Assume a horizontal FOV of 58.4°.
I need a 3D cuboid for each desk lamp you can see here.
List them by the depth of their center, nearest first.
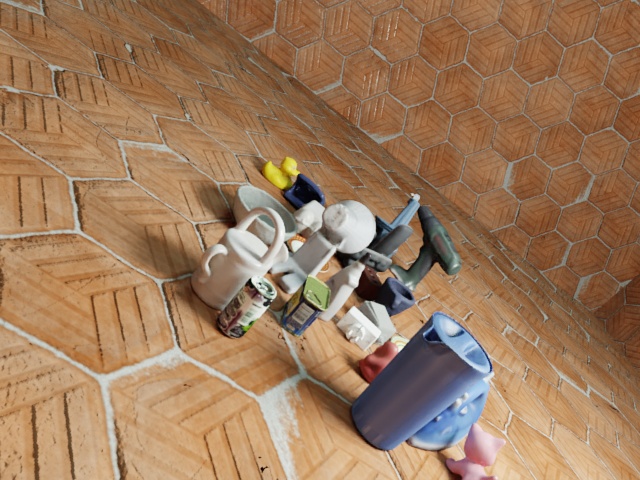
[{"bbox_3d":[0.012,0.004,1.254,0.118,0.213,0.204,46,21,14],"label":"desk lamp"}]

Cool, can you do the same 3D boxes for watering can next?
[{"bbox_3d":[-0.127,0.023,0.998,0.101,0.194,0.173,43,20,7],"label":"watering can"}]

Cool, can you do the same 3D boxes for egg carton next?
[{"bbox_3d":[-0.015,-0.047,1.520,0.107,0.069,0.150,41,20,1],"label":"egg carton"}]

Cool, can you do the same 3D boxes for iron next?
[{"bbox_3d":[0.272,0.332,1.149,0.118,0.141,0.259,49,22,21],"label":"iron"}]

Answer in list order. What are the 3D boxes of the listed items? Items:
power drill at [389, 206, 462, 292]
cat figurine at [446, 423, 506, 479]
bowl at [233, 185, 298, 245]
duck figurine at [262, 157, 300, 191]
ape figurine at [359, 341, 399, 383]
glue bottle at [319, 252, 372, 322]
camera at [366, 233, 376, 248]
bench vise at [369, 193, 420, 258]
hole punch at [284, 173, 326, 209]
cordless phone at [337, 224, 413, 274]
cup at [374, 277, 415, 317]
[{"bbox_3d":[0.307,0.040,1.711,0.076,0.208,0.229,12,34,-52],"label":"power drill"},{"bbox_3d":[0.296,0.412,1.065,0.067,0.117,0.128,36,21,-13],"label":"cat figurine"},{"bbox_3d":[-0.135,-0.043,1.292,0.168,0.074,0.167,35,21,-15],"label":"bowl"},{"bbox_3d":[-0.108,-0.202,1.649,0.105,0.086,0.077,33,22,-21],"label":"duck figurine"},{"bbox_3d":[0.123,0.239,1.147,0.078,0.092,0.076,23,26,-39],"label":"ape figurine"},{"bbox_3d":[0.051,0.090,1.207,0.037,0.173,0.078,29,23,-28],"label":"glue bottle"},{"bbox_3d":[0.086,-0.052,1.662,0.143,0.100,0.137,51,23,26],"label":"camera"},{"bbox_3d":[0.234,-0.028,1.705,0.122,0.219,0.207,29,23,-28],"label":"bench vise"},{"bbox_3d":[-0.034,-0.135,1.634,0.108,0.091,0.101,43,20,6],"label":"hole punch"},{"bbox_3d":[0.148,0.012,1.521,0.148,0.185,0.094,22,27,-41],"label":"cordless phone"},{"bbox_3d":[0.169,0.156,1.393,0.092,0.095,0.118,41,20,-1],"label":"cup"}]
